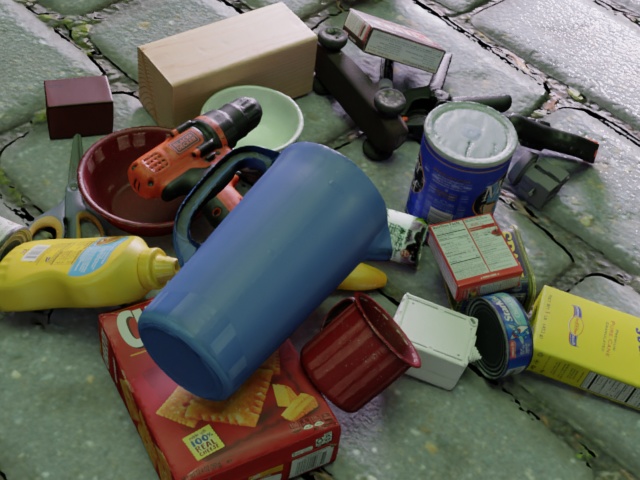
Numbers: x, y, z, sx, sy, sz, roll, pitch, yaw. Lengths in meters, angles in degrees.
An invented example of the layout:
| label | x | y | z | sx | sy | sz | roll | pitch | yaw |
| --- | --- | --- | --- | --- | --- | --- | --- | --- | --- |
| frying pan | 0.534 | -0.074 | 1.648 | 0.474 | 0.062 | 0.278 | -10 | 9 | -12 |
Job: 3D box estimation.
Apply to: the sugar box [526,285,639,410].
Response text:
| label | x | y | z | sx | sy | sz | roll | pitch | yaw |
| --- | --- | --- | --- | --- | --- | --- | --- | --- | --- |
| sugar box | 0.305 | 0.118 | 1.110 | 0.176 | 0.048 | 0.093 | 17 | 49 | 5 |

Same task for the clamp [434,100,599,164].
| label | x | y | z | sx | sy | sz | roll | pitch | yaw |
| --- | --- | --- | --- | --- | --- | --- | --- | --- | --- |
| clamp | 0.252 | -0.132 | 1.303 | 0.209 | 0.036 | 0.165 | 11 | 8 | -35 |

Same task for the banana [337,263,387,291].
| label | x | y | z | sx | sy | sz | roll | pitch | yaw |
| --- | --- | --- | --- | --- | --- | --- | --- | --- | --- |
| banana | -0.022 | 0.010 | 1.175 | 0.198 | 0.037 | 0.069 | 32 | 53 | 20 |

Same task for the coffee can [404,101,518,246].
| label | x | y | z | sx | sy | sz | roll | pitch | yaw |
| --- | --- | --- | --- | --- | --- | --- | --- | --- | --- |
| coffee can | 0.156 | -0.071 | 1.203 | 0.102 | 0.140 | 0.103 | 4 | 48 | -5 |

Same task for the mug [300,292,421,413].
| label | x | y | z | sx | sy | sz | roll | pitch | yaw |
| --- | --- | --- | --- | --- | --- | --- | --- | --- | --- |
| mug | 0.032 | 0.103 | 1.023 | 0.081 | 0.093 | 0.117 | -42 | 41 | 12 |

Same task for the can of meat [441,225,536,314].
| label | x | y | z | sx | sy | sz | roll | pitch | yaw |
| --- | --- | --- | --- | --- | --- | --- | --- | --- | --- |
| can of meat | 0.181 | 0.033 | 1.170 | 0.084 | 0.057 | 0.102 | -3 | 48 | -7 |

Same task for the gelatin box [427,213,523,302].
| label | x | y | z | sx | sy | sz | roll | pitch | yaw |
| --- | --- | --- | --- | --- | --- | --- | --- | --- | --- |
| gelatin box | 0.162 | 0.017 | 1.125 | 0.073 | 0.030 | 0.089 | -13 | 51 | -11 |

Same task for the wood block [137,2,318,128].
| label | x | y | z | sx | sy | sz | roll | pitch | yaw |
| --- | --- | --- | --- | --- | --- | --- | --- | --- | --- |
| wood block | -0.114 | -0.212 | 1.329 | 0.205 | 0.091 | 0.090 | -24 | 55 | -26 |

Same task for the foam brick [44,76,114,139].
| label | x | y | z | sx | sy | sz | roll | pitch | yaw |
| --- | --- | --- | --- | --- | --- | --- | --- | --- | --- |
| foam brick | -0.290 | -0.160 | 1.284 | 0.078 | 0.051 | 0.053 | -7 | 48 | -14 |

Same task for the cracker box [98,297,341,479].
| label | x | y | z | sx | sy | sz | roll | pitch | yaw |
| --- | --- | --- | --- | --- | --- | --- | --- | --- | --- |
| cracker box | -0.100 | 0.140 | 1.023 | 0.164 | 0.072 | 0.214 | -17 | 52 | -22 |

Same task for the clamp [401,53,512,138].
| label | x | y | z | sx | sy | sz | roll | pitch | yaw |
| --- | --- | --- | --- | --- | --- | --- | --- | --- | --- |
| clamp | 0.162 | -0.171 | 1.366 | 0.120 | 0.039 | 0.171 | 30 | 55 | 26 |

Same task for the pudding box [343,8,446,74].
| label | x | y | z | sx | sy | sz | roll | pitch | yaw |
| --- | --- | --- | --- | --- | --- | --- | --- | --- | --- |
| pudding box | 0.095 | -0.257 | 1.380 | 0.113 | 0.039 | 0.090 | 11 | 21 | -24 |

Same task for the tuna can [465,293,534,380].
| label | x | y | z | sx | sy | sz | roll | pitch | yaw |
| --- | --- | --- | --- | --- | --- | --- | --- | --- | --- |
| tuna can | 0.183 | 0.097 | 1.092 | 0.033 | 0.086 | 0.086 | -10 | 50 | -19 |

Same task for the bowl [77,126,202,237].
| label | x | y | z | sx | sy | sz | roll | pitch | yaw |
| --- | --- | --- | --- | --- | --- | --- | --- | --- | --- |
| bowl | -0.190 | -0.056 | 1.199 | 0.162 | 0.055 | 0.162 | 4 | 48 | -5 |

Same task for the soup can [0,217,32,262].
| label | x | y | z | sx | sy | sz | roll | pitch | yaw |
| --- | --- | --- | --- | --- | --- | --- | --- | --- | --- |
| soup can | -0.363 | -0.004 | 1.121 | 0.102 | 0.068 | 0.068 | 25 | 49 | 13 |

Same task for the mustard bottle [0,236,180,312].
| label | x | y | z | sx | sy | sz | roll | pitch | yaw |
| --- | --- | --- | --- | --- | --- | --- | --- | --- | --- |
| mustard bottle | -0.225 | 0.032 | 1.064 | 0.192 | 0.058 | 0.096 | -4 | 26 | 23 |

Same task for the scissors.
| label | x | y | z | sx | sy | sz | roll | pitch | yaw |
| --- | --- | --- | --- | --- | --- | --- | --- | --- | --- |
| scissors | -0.295 | -0.046 | 1.203 | 0.096 | 0.016 | 0.202 | -12 | 50 | -18 |

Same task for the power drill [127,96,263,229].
| label | x | y | z | sx | sy | sz | roll | pitch | yaw |
| --- | --- | --- | --- | --- | --- | --- | --- | --- | --- |
| power drill | -0.084 | -0.060 | 1.148 | 0.188 | 0.057 | 0.184 | 42 | 58 | 16 |

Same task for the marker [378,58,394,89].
| label | x | y | z | sx | sy | sz | roll | pitch | yaw |
| --- | --- | --- | --- | --- | --- | --- | --- | --- | --- |
| marker | 0.090 | -0.238 | 1.429 | 0.020 | 0.020 | 0.121 | 8 | 47 | -1 |

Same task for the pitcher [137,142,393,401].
| label | x | y | z | sx | sy | sz | roll | pitch | yaw |
| --- | --- | --- | --- | --- | --- | --- | --- | --- | --- |
| pitcher | -0.062 | 0.024 | 0.992 | 0.149 | 0.145 | 0.242 | 7 | 45 | 46 |
